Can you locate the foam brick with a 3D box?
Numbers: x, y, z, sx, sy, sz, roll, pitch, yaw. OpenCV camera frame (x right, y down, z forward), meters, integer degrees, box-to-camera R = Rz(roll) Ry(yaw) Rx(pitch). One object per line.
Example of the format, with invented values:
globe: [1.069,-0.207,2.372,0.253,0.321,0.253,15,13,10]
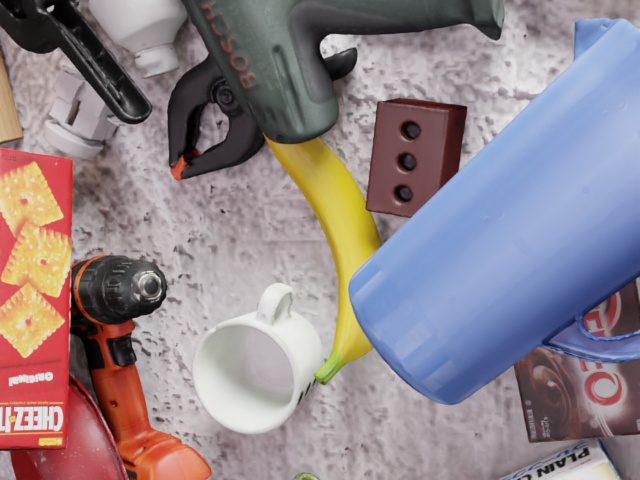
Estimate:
foam brick: [0.066,-0.056,0.736,0.053,0.051,0.078,10,105,20]

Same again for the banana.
banana: [0.011,0.001,0.767,0.037,0.069,0.198,-12,91,61]

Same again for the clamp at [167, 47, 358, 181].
clamp: [-0.066,-0.120,0.782,0.172,0.039,0.120,-42,85,24]

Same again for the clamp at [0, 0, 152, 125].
clamp: [-0.196,-0.188,0.777,0.210,0.036,0.164,28,130,39]

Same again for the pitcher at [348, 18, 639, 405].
pitcher: [0.143,-0.001,0.652,0.243,0.149,0.145,-42,118,16]

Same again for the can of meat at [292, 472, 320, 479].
can of meat: [-0.012,0.244,0.830,0.102,0.057,0.084,45,111,7]

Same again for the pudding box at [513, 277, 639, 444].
pudding box: [0.179,0.077,0.726,0.090,0.039,0.113,-9,97,24]

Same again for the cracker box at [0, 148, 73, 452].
cracker box: [-0.257,0.050,0.814,0.164,0.071,0.214,-10,77,49]

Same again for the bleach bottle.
bleach bottle: [-0.143,-0.244,0.770,0.103,0.067,0.251,-8,100,40]

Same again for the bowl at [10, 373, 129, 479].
bowl: [-0.204,0.189,0.851,0.162,0.055,0.162,35,135,44]

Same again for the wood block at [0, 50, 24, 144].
wood block: [-0.321,-0.168,0.848,0.091,0.090,0.206,-11,98,24]

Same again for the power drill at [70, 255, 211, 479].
power drill: [-0.144,0.101,0.815,0.185,0.057,0.187,-5,102,59]
